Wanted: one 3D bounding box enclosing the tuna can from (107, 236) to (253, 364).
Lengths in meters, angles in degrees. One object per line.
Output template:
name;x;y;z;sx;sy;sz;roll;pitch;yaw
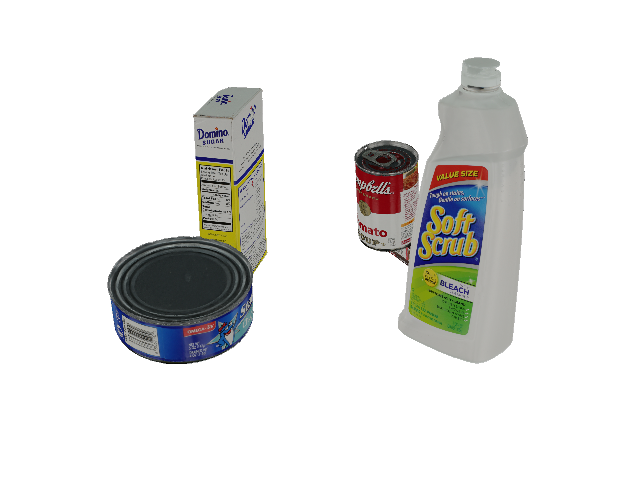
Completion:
tuna can;-0.083;0.035;0.639;0.086;0.034;0.086;0;35;0

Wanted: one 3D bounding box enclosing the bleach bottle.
bleach bottle;0.119;-0.027;0.883;0.103;0.251;0.067;22;34;38

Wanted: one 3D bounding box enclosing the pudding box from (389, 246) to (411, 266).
pudding box;0.169;0.004;1.601;0.113;0.039;0.090;-19;29;-22

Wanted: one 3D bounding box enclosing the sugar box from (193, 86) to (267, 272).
sugar box;-0.085;-0.050;1.021;0.048;0.176;0.093;4;25;14

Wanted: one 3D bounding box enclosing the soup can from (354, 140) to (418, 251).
soup can;0.072;-0.048;1.154;0.068;0.102;0.068;-3;36;2
